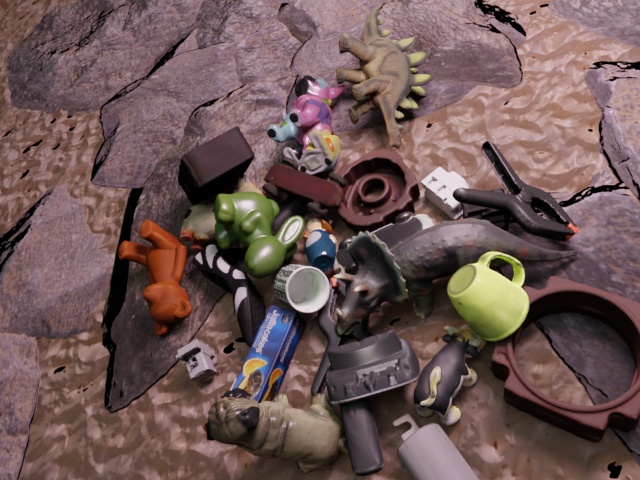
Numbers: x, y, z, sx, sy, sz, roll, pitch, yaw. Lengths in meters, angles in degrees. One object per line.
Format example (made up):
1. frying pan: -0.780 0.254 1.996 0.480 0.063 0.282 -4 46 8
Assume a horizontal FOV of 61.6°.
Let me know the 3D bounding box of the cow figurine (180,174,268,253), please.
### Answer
1. cow figurine: -0.197 -0.058 1.139 0.195 0.085 0.127 -16 55 16

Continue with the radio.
1. radio: -0.220 -0.146 1.108 0.131 0.229 0.073 -32 92 -17

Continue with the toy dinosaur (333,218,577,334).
1. toy dinosaur: 0.204 0.028 0.862 0.405 0.192 0.131 -21 56 9

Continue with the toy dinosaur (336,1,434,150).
1. toy dinosaur: 0.137 -0.384 1.183 0.199 0.105 0.471 -2 59 -12

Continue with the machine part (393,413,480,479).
1. machine part: 0.184 0.343 0.739 0.079 0.079 0.243 -35 52 -3

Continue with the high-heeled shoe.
1. high-heeled shoe: -0.187 0.103 1.033 0.145 0.086 0.249 -17 49 12

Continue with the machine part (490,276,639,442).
1. machine part: 0.367 0.166 0.778 0.201 0.087 0.201 20 66 30

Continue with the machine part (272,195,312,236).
1. machine part: -0.065 -0.061 1.118 0.084 0.039 0.139 34 73 26

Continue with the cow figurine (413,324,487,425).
1. cow figurine: 0.199 0.189 0.819 0.068 0.098 0.167 17 66 35

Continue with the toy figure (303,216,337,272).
1. toy figure: 0.000 -0.003 1.022 0.064 0.057 0.155 -11 35 1

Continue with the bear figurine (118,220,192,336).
1. bear figurine: -0.327 0.080 1.076 0.120 0.131 0.196 -35 44 29

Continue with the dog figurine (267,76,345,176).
1. dog figurine: -0.002 -0.261 1.181 0.108 0.191 0.219 -30 15 43

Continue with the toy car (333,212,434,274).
1. toy car: 0.115 0.013 0.988 0.202 0.056 0.074 -25 48 9

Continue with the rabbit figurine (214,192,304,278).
1. rabbit figurine: -0.112 0.003 1.013 0.159 0.121 0.170 -7 51 -26

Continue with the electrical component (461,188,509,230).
1. electrical component: 0.312 -0.051 0.946 0.119 0.074 0.048 -9 57 12

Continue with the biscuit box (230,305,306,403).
1. biscuit box: -0.093 0.216 0.934 0.059 0.062 0.202 11 64 25

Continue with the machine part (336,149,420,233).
1. machine part: 0.108 -0.092 1.059 0.179 0.056 0.179 -10 57 16

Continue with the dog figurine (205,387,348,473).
1. dog figurine: -0.055 0.281 0.788 0.172 0.190 0.121 -6 69 20

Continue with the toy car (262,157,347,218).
1. toy car: -0.034 -0.106 1.077 0.202 0.053 0.089 23 76 40

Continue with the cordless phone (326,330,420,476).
1. cordless phone: 0.088 0.241 0.799 0.147 0.088 0.184 -18 57 9
